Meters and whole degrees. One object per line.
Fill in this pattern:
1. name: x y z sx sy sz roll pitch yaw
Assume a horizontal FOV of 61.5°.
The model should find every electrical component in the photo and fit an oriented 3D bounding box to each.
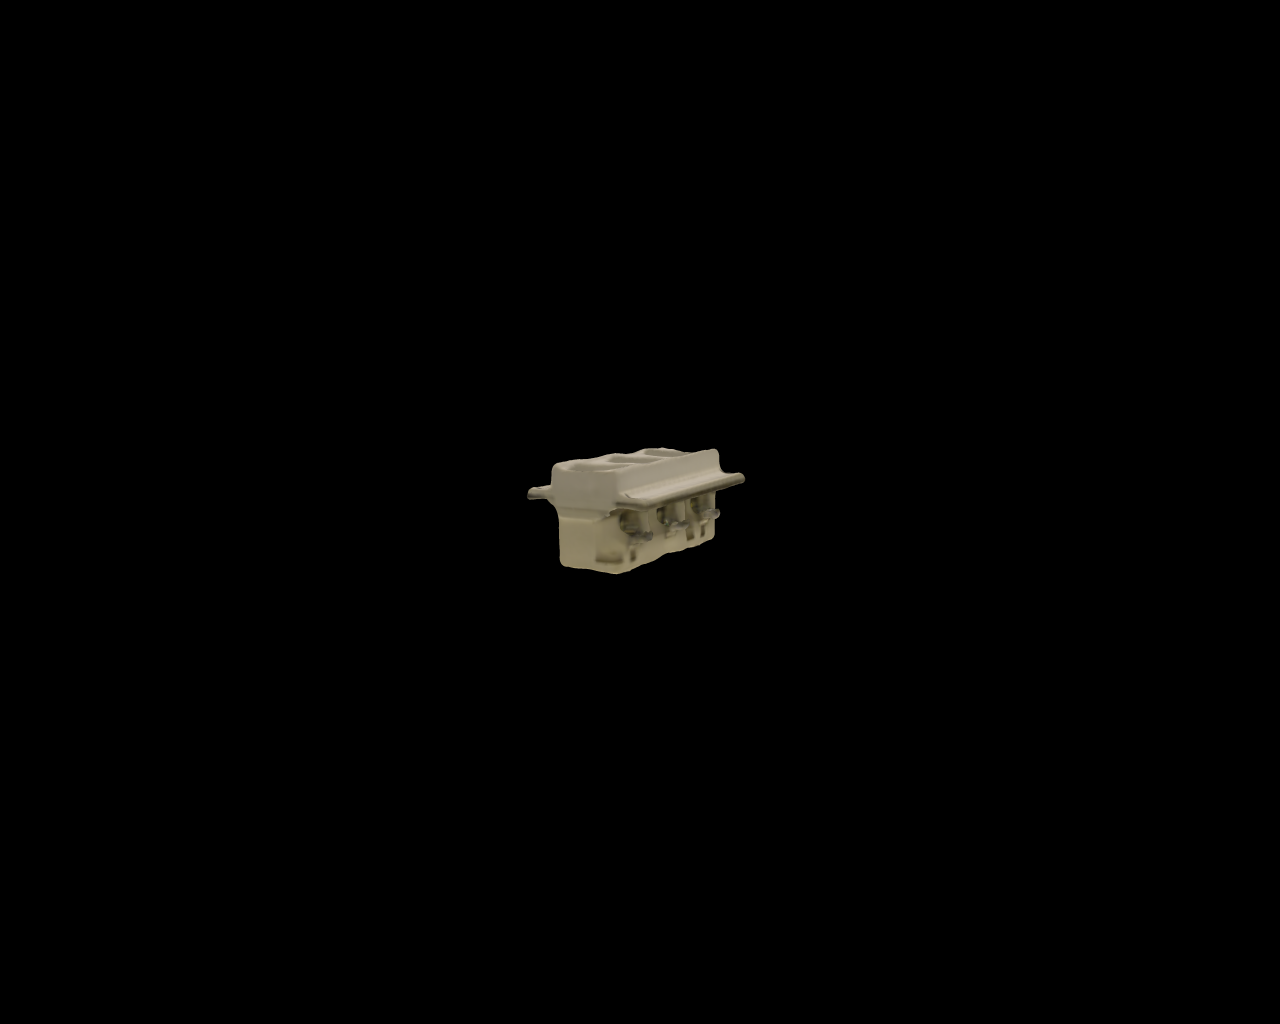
1. electrical component: 0.001 -0.003 0.650 0.079 0.063 0.121 6 11 31
